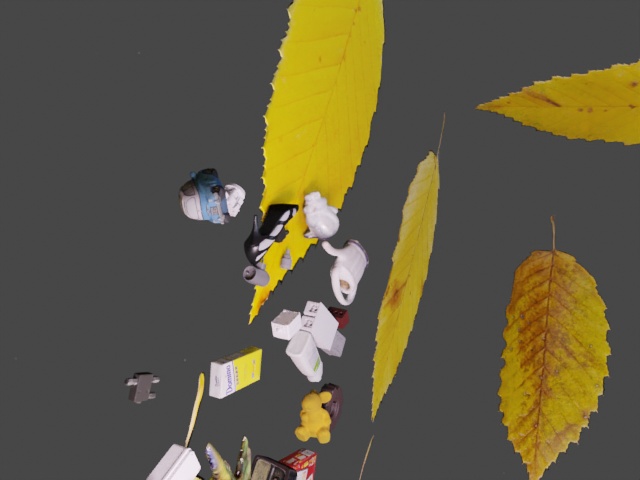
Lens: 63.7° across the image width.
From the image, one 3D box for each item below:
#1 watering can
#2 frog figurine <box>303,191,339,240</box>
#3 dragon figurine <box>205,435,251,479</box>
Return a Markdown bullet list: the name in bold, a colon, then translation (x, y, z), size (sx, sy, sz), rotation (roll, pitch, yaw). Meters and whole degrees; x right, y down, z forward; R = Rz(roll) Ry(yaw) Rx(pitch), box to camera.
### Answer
- **watering can**: translation (0.094, 0.082, 1.919), size (0.229, 0.104, 0.340), rotation (-59, 143, -42)
- **frog figurine**: translation (0.005, -0.086, 1.706), size (0.139, 0.124, 0.156), rotation (-22, 128, -39)
- **dragon figurine**: translation (-0.242, 0.640, 1.397), size (0.247, 0.122, 0.404), rotation (-73, 165, -70)
